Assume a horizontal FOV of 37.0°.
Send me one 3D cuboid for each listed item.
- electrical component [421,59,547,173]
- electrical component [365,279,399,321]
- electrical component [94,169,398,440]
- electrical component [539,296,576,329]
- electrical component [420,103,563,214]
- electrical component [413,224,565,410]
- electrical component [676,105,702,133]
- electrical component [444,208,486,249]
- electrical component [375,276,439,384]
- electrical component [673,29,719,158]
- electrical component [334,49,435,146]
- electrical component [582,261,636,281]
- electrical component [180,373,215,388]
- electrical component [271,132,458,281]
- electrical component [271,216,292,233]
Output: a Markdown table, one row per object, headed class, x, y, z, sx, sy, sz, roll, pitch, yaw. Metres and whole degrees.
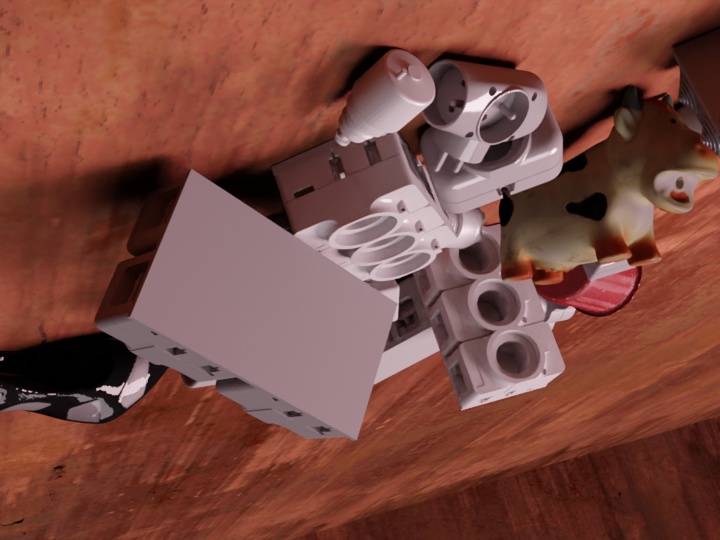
| class | x | y | z | sx | sy | sz | roll | pitch | yaw |
| --- | --- | --- | --- | --- | --- | --- | --- | --- | --- |
| electrical component | 0.073 | -0.096 | 0.704 | 0.077 | 0.044 | 0.079 | -2 | 130 | -41 |
| electrical component | 0.000 | 0.000 | 0.910 | 0.047 | 0.065 | 0.076 | -13 | 132 | -17 |
| electrical component | -0.073 | 0.030 | 0.726 | 0.186 | 0.105 | 0.060 | 33 | 151 | -31 |
| electrical component | 0.200 | 0.036 | 1.211 | 0.074 | 0.052 | 0.138 | -8 | 158 | -31 |
| electrical component | 0.094 | -0.085 | 0.764 | 0.095 | 0.053 | 0.059 | -20 | 161 | 4 |
| electrical component | 0.116 | 0.040 | 0.988 | 0.089 | 0.150 | 0.061 | -13 | 162 | -17 |
| electrical component | 0.290 | -0.128 | 0.850 | 0.077 | 0.043 | 0.079 | -26 | 160 | 21 |
| electrical component | 0.070 | -0.040 | 0.887 | 0.062 | 0.043 | 0.043 | 1 | 153 | -43 |
| electrical component | 0.033 | 0.061 | 1.106 | 0.150 | 0.061 | 0.089 | -31 | 158 | 33 |
| electrical component | 0.280 | -0.128 | 0.757 | 0.100 | 0.099 | 0.048 | -22 | 148 | 8 |
| electrical component | 0.011 | -0.101 | 0.661 | 0.040 | 0.040 | 0.078 | -1 | 155 | -42 |
| electrical component | 0.217 | -0.046 | 0.949 | 0.047 | 0.083 | 0.075 | -16 | 161 | -8 |
| electrical component | -0.114 | 0.041 | 0.853 | 0.059 | 0.095 | 0.054 | -5 | 157 | -36 |
| electrical component | 0.009 | -0.043 | 0.791 | 0.089 | 0.061 | 0.150 | -23 | 161 | 11 |
| electrical component | -0.057 | -0.008 | 0.834 | 0.066 | 0.055 | 0.048 | -28 | 160 | 24 |
